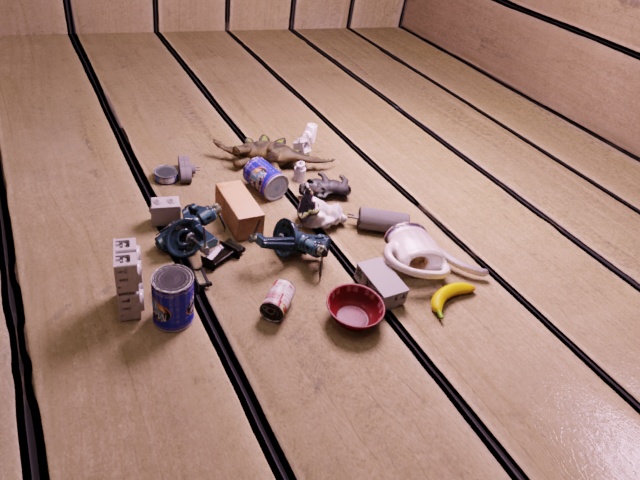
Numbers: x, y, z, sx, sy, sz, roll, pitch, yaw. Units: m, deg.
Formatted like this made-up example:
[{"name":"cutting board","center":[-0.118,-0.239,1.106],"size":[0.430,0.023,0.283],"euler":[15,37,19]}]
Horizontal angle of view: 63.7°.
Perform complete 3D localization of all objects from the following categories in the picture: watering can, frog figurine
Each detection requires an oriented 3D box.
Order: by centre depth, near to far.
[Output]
[{"name":"watering can","center":[0.343,0.044,1.612],"size":[0.347,0.102,0.229],"euler":[5,36,-23]},{"name":"frog figurine","center":[0.005,-0.087,1.722],"size":[0.158,0.122,0.139],"euler":[28,11,-42]}]
